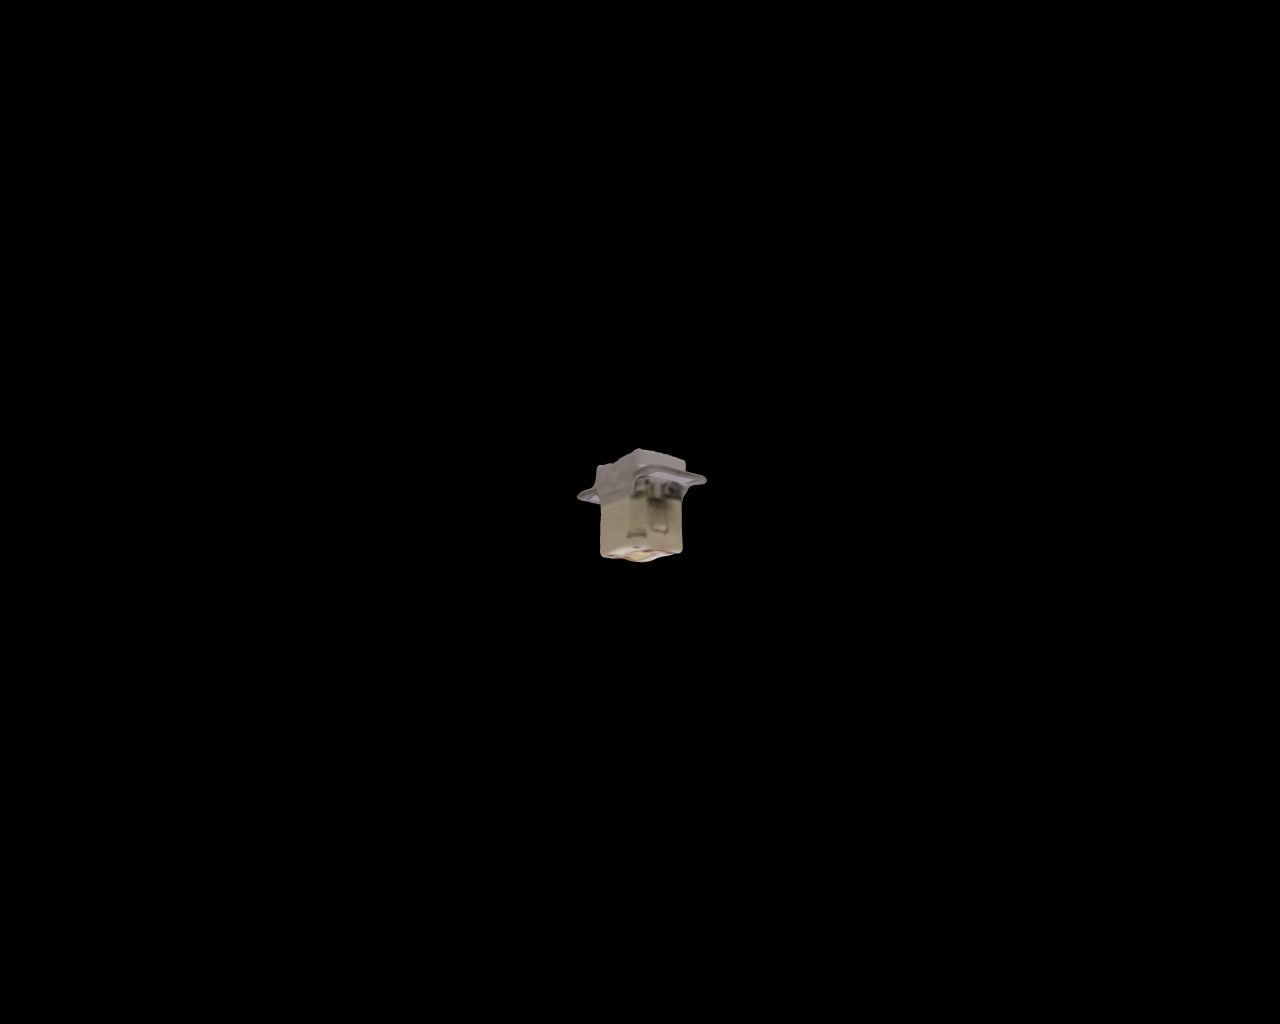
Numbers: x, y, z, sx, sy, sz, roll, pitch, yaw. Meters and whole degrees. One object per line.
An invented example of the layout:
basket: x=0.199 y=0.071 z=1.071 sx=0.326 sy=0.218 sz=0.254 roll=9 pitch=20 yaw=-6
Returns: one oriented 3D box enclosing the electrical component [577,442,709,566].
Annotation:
electrical component: x=0.001 y=-0.003 z=0.650 sx=0.042 sy=0.064 sz=0.081 roll=11 pitch=-19 yaw=-34
